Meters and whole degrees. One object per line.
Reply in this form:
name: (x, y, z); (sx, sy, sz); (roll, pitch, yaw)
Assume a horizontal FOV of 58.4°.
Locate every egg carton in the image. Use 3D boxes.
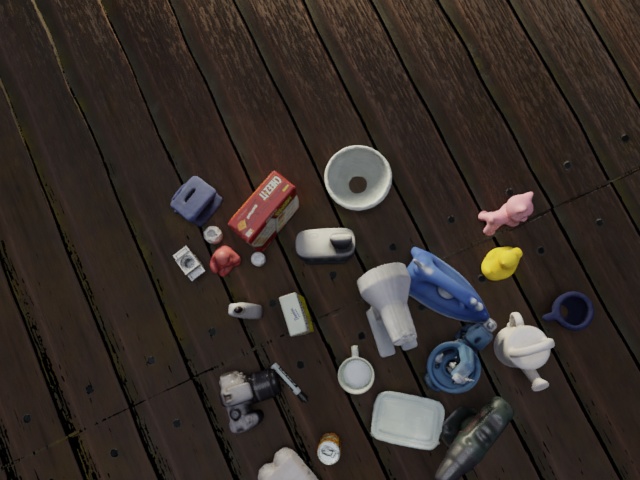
egg carton: (-0.066, 0.569, 1.340); (0.107, 0.069, 0.150); (-43, 83, -5)

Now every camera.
camera: (-0.160, 0.371, 1.357); (0.137, 0.101, 0.143); (-18, 81, -1)

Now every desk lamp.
desk lamp: (0.166, 0.164, 1.323); (0.118, 0.213, 0.203); (-18, 81, -1)

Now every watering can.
watering can: (0.477, 0.254, 1.311); (0.101, 0.194, 0.173); (-36, 82, -4)

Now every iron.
iron: (0.310, 0.119, 1.362); (0.258, 0.141, 0.119); (33, 84, 6)

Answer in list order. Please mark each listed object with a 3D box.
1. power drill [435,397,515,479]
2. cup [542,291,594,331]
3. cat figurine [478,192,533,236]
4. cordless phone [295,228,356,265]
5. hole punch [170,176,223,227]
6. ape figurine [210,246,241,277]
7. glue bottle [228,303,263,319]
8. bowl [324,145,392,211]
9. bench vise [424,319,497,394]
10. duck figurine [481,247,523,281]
power drill: (0.328, 0.442, 1.279); (0.075, 0.208, 0.230); (44, 85, 8)
cup: (0.579, 0.175, 1.370); (0.117, 0.095, 0.092); (-15, 81, -1)
cat figurine: (0.463, -0.067, 1.398); (0.128, 0.118, 0.067); (-23, 81, -2)
cordless phone: (0.013, 0.005, 1.365); (0.147, 0.185, 0.094); (-6, 81, 1)
hole punch: (-0.317, -0.100, 1.437); (0.101, 0.091, 0.109); (37, 84, 7)
ape figurine: (-0.237, 0.049, 1.412); (0.078, 0.092, 0.076); (-3, 81, 1)
glue bottle: (-0.183, 0.167, 1.352); (0.078, 0.173, 0.037); (2, 81, 2)
bowl: (0.095, -0.149, 1.442); (0.167, 0.075, 0.167); (0, 81, 2)
bench vise: (0.321, 0.257, 1.301); (0.121, 0.220, 0.207); (24, 83, 5)
duck figurine: (0.448, 0.054, 1.396); (0.104, 0.086, 0.077); (-35, 82, -4)
